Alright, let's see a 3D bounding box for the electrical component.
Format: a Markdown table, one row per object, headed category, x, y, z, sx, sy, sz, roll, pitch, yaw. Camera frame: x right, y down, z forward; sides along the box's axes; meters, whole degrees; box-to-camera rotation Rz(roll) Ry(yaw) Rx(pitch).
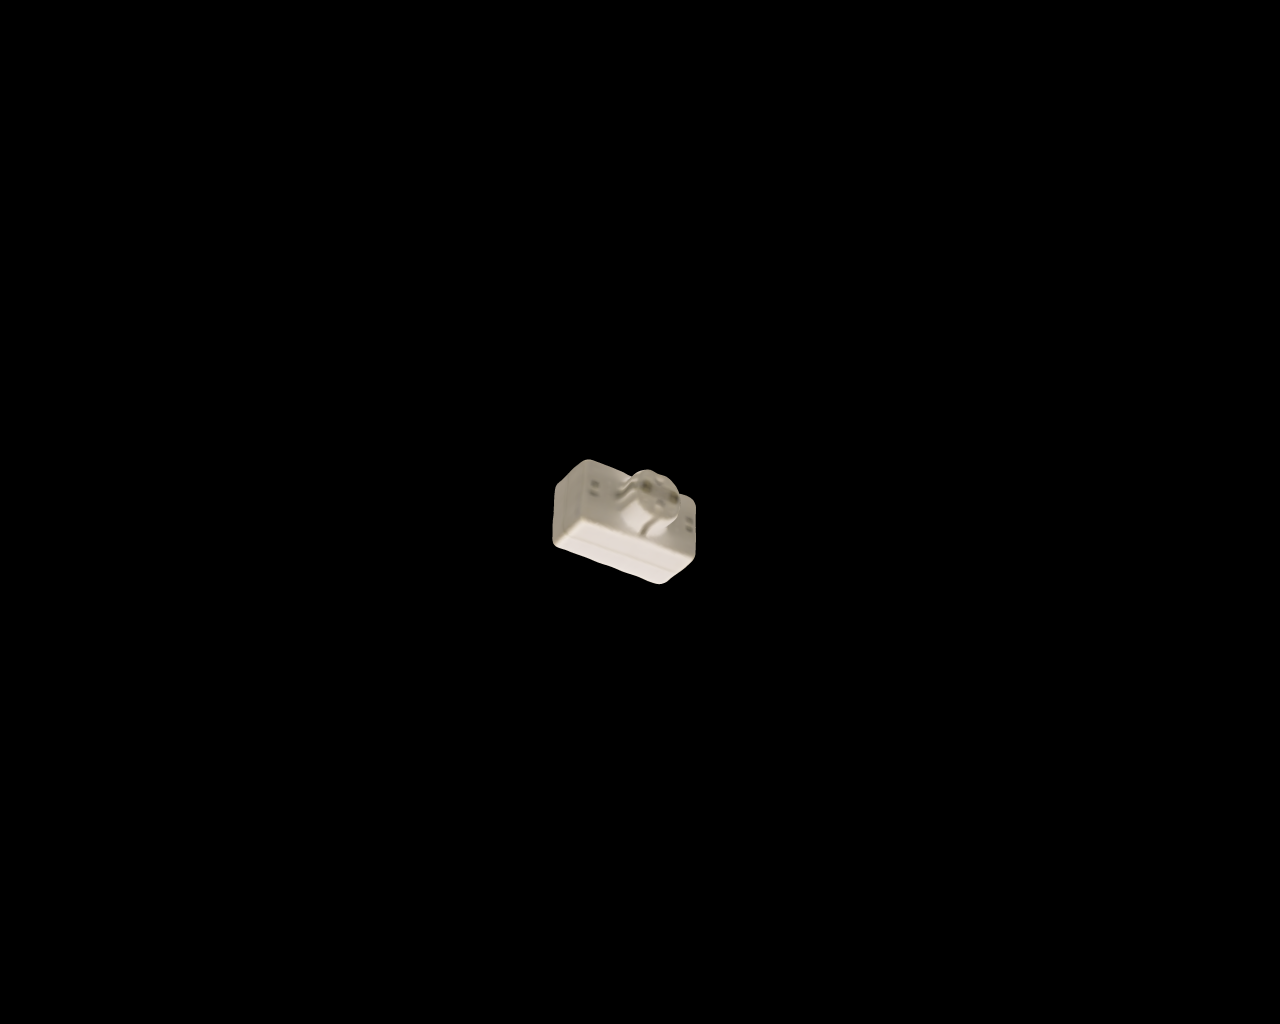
| category | x | y | z | sx | sy | sz | roll | pitch | yaw |
| --- | --- | --- | --- | --- | --- | --- | --- | --- | --- |
| electrical component | 0.001 | -0.003 | 0.650 | 0.083 | 0.047 | 0.075 | 21 | -40 | -26 |
